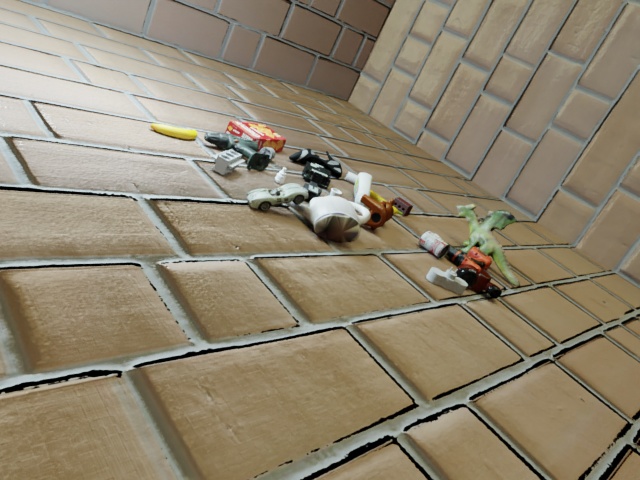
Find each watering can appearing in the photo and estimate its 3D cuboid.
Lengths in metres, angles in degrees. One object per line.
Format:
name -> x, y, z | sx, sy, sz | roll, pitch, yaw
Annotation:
watering can -> 0.005, -0.086, 1.713 | 0.347, 0.102, 0.229 | 6, 29, -10

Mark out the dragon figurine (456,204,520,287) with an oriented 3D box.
dragon figurine -> 0.721, -0.015, 2.146 | 0.122, 0.240, 0.416 | 9, 25, -49
